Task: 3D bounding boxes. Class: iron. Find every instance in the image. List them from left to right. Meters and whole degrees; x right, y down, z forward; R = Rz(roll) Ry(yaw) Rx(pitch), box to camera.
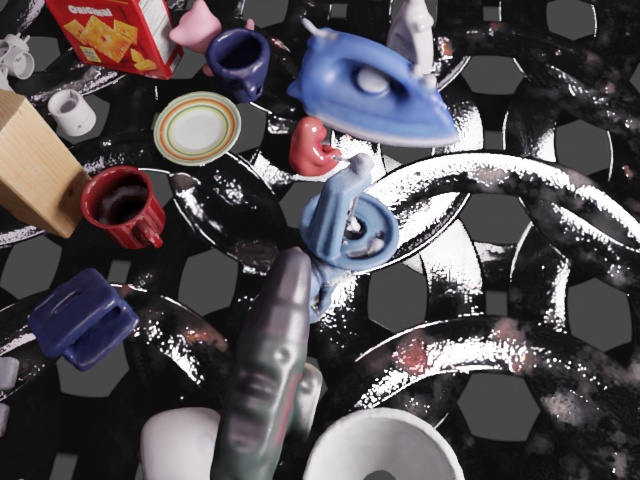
[{"bbox_3d":[0.082,-0.222,0.799,0.257,0.141,0.119,22,68,14],"label":"iron"}]

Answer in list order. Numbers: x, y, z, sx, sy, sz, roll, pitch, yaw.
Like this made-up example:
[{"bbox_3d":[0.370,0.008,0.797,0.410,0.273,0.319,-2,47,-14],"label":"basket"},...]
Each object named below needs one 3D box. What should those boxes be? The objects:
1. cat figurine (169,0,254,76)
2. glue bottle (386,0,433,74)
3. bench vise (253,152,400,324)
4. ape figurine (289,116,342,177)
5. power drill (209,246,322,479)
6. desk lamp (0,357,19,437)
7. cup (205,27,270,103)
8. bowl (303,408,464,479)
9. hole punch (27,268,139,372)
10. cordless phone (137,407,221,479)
[{"bbox_3d":[-0.156,-0.310,0.869,0.127,0.118,0.067,-3,64,2],"label":"cat figurine"},{"bbox_3d":[0.132,-0.306,0.818,0.037,0.173,0.078,-38,68,-13],"label":"glue bottle"},{"bbox_3d":[0.016,0.008,0.651,0.121,0.220,0.208,25,69,15],"label":"bench vise"},{"bbox_3d":[-0.011,-0.135,0.791,0.076,0.092,0.077,-27,66,-9],"label":"ape figurine"},{"bbox_3d":[-0.046,0.146,0.596,0.075,0.208,0.230,10,66,9],"label":"power drill"},{"bbox_3d":[-0.483,0.152,0.617,0.203,0.214,0.118,-5,64,2],"label":"desk lamp"},{"bbox_3d":[-0.110,-0.239,0.845,0.092,0.095,0.117,-20,65,-5],"label":"cup"},{"bbox_3d":[0.066,0.268,0.605,0.167,0.075,0.167,-1,65,3],"label":"bowl"},{"bbox_3d":[-0.299,0.092,0.702,0.101,0.091,0.109,40,73,20],"label":"hole punch"},{"bbox_3d":[-0.142,0.236,0.572,0.094,0.185,0.147,-19,65,-5],"label":"cordless phone"}]
